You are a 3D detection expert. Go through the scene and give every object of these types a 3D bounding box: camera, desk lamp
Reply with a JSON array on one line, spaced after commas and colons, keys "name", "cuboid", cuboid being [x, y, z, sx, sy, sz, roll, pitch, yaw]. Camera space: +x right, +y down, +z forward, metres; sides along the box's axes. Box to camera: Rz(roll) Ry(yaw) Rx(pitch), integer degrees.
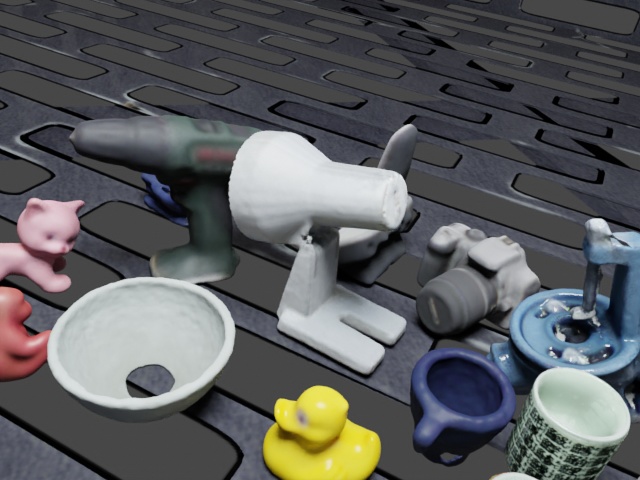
[{"name": "camera", "cuboid": [0.172, 0.046, 0.689, 0.137, 0.101, 0.142, -21, 44, -34]}, {"name": "desk lamp", "cuboid": [0.006, 0.002, 0.619, 0.202, 0.213, 0.118, 24, 38, 22]}]

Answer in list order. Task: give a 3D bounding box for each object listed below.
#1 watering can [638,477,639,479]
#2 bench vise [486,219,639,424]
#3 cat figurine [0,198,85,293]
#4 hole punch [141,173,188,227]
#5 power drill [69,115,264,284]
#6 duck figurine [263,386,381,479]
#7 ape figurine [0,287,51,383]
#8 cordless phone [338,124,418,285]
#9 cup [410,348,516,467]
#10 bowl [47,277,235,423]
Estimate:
[{"name": "watering can", "cuboid": [0.326, 0.186, 0.442, 0.100, 0.194, 0.173, 16, 36, 11]}, {"name": "bench vise", "cuboid": [0.289, 0.074, 0.569, 0.208, 0.220, 0.121, -2, 36, -14]}, {"name": "cat figurine", "cuboid": [-0.324, 0.000, 0.639, 0.128, 0.118, 0.067, -11, 39, -25]}, {"name": "hole punch", "cuboid": [-0.189, -0.085, 0.809, 0.108, 0.091, 0.101, 30, 41, 28]}, {"name": "power drill", "cuboid": [-0.153, -0.047, 0.661, 0.230, 0.208, 0.075, -12, 40, -26]}, {"name": "duck figurine", "cuboid": [0.004, 0.166, 0.500, 0.104, 0.086, 0.077, 9, 35, 1]}, {"name": "ape figurine", "cuboid": [-0.296, 0.085, 0.548, 0.077, 0.092, 0.076, 31, 41, 29]}, {"name": "cordless phone", "cuboid": [0.067, -0.051, 0.731, 0.094, 0.185, 0.148, 23, 38, 21]}, {"name": "cup", "cuboid": [0.112, 0.166, 0.513, 0.091, 0.095, 0.118, 29, 40, 27]}, {"name": "bowl", "cuboid": [-0.165, 0.114, 0.548, 0.167, 0.075, 0.167, 6, 35, -4]}]
